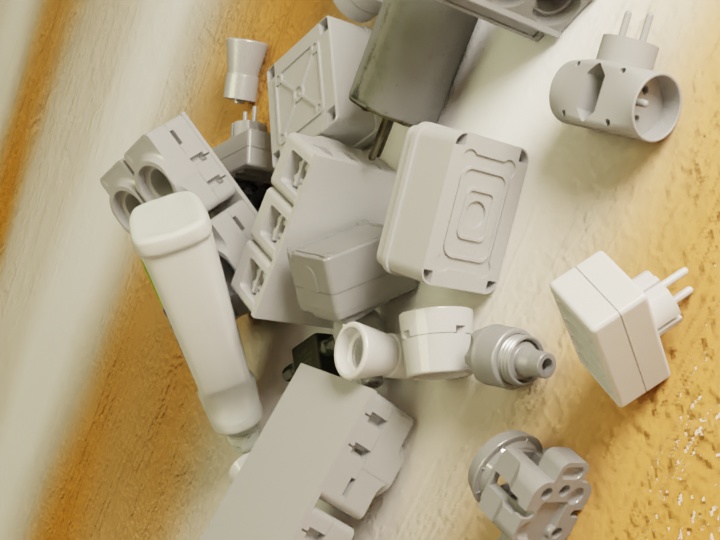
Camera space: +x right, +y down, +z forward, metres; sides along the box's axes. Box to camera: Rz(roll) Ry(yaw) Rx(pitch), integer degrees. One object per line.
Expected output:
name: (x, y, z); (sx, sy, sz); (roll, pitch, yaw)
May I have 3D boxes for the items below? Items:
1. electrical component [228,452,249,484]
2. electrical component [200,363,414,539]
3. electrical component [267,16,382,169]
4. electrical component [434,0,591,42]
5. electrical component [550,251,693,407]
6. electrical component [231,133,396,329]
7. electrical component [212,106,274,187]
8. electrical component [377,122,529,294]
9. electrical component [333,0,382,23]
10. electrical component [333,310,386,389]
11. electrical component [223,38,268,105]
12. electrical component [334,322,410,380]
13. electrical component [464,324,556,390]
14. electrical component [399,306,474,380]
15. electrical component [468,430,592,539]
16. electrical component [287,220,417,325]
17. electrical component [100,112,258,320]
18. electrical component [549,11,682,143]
electrical component: (-0.089, 0.197, 0.971); (0.055, 0.045, 0.045); (51, 122, 47)
electrical component: (-0.044, 0.178, 0.849); (0.105, 0.060, 0.186); (12, 69, 55)
electrical component: (-0.033, -0.153, 0.970); (0.109, 0.056, 0.108); (-30, 58, 48)
electrical component: (0.099, -0.214, 0.744); (0.078, 0.121, 0.063); (-47, 44, 38)
electrical component: (0.165, 0.026, 0.639); (0.076, 0.083, 0.047); (-33, 44, -2)
electrical component: (-0.040, -0.033, 0.921); (0.062, 0.089, 0.150); (45, 118, 50)
electrical component: (-0.113, -0.127, 1.085); (0.083, 0.047, 0.075); (-16, 68, 52)
electrical component: (0.066, -0.045, 0.785); (0.057, 0.078, 0.113); (20, 98, 52)
electrical component: (0.011, -0.295, 0.948); (0.074, 0.052, 0.138); (-28, 60, 49)
electrical component: (0.004, 0.066, 0.875); (0.043, 0.043, 0.062); (-44, 49, 40)
electrical component: (-0.122, -0.207, 1.126); (0.044, 0.044, 0.065); (17, 100, 55)
electrical component: (0.019, 0.066, 0.834); (0.044, 0.065, 0.044); (-19, 66, 52)
electrical component: (0.105, 0.061, 0.733); (0.062, 0.043, 0.043); (8, 88, 54)
electrical component: (0.058, 0.055, 0.793); (0.055, 0.055, 0.047); (-20, 70, 51)
electrical component: (0.107, 0.141, 0.698); (0.057, 0.058, 0.078); (42, 116, 47)
electrical component: (0.000, 0.000, 0.866); (0.062, 0.096, 0.061); (12, 119, 55)
electrical component: (-0.157, -0.040, 1.022); (0.186, 0.060, 0.105); (54, 137, -4)
electrical component: (0.168, -0.127, 0.691); (0.077, 0.043, 0.079); (26, 104, 54)
